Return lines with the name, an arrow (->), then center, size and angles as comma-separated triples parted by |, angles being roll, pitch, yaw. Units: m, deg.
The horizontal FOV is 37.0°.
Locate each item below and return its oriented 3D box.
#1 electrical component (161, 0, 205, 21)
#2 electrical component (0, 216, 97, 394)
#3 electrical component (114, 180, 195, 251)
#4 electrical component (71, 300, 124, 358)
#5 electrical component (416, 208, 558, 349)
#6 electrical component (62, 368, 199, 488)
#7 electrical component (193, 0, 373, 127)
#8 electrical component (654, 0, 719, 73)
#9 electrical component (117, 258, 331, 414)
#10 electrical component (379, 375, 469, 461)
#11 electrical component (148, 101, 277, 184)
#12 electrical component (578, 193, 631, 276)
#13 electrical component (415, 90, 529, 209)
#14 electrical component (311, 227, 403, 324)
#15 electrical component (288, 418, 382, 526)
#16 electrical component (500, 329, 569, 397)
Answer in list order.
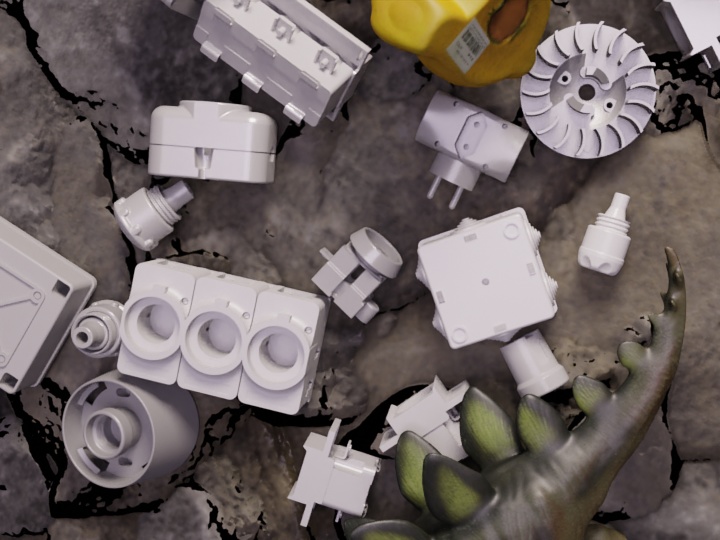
electrical component -> -0.128, -0.239, 0.810 | 0.057, 0.113, 0.078 | 41, 99, 0
electrical component -> -0.293, 0.027, 0.885 | 0.109, 0.056, 0.108 | 32, 99, 4
electrical component -> -0.163, -0.049, 0.867 | 0.062, 0.048, 0.048 | -34, 89, 3
electrical component -> -0.213, 0.051, 0.872 | 0.048, 0.062, 0.048 | 1, 95, 8
electrical component -> 0.098, 0.007, 0.831 | 0.100, 0.048, 0.099 | -19, 92, 10
electrical component -> -0.192, 0.129, 0.888 | 0.099, 0.064, 0.099 | 2, 96, 22
electrical component -> -0.061, -0.170, 0.824 | 0.121, 0.063, 0.078 | 37, 140, 4
electrical component -> 0.259, -0.190, 0.794 | 0.064, 0.042, 0.081 | -27, 91, 6
electrical component -> -0.108, 0.051, 0.858 | 0.150, 0.062, 0.089 | 13, 97, 7
electrical component -> 0.059, 0.125, 0.850 | 0.081, 0.042, 0.063 | -35, 93, 10
electrical component -> -0.116, -0.101, 0.849 | 0.095, 0.054, 0.059 | 5, 96, 8
electrical component -> 0.191, -0.028, 0.821 | 0.035, 0.035, 0.061 | 19, 95, 6
electrical component -> 0.078, -0.087, 0.828 | 0.077, 0.043, 0.079 | 26, 98, 5
electrical component -> 0.000, 0.000, 0.846 | 0.066, 0.048, 0.055 | 44, 107, 3
electrical component -> -0.019, 0.166, 0.865 | 0.064, 0.042, 0.081 | 17, 98, 3
electrical component -> 0.135, 0.074, 0.836 | 0.040, 0.040, 0.046 | -28, 85, 10
